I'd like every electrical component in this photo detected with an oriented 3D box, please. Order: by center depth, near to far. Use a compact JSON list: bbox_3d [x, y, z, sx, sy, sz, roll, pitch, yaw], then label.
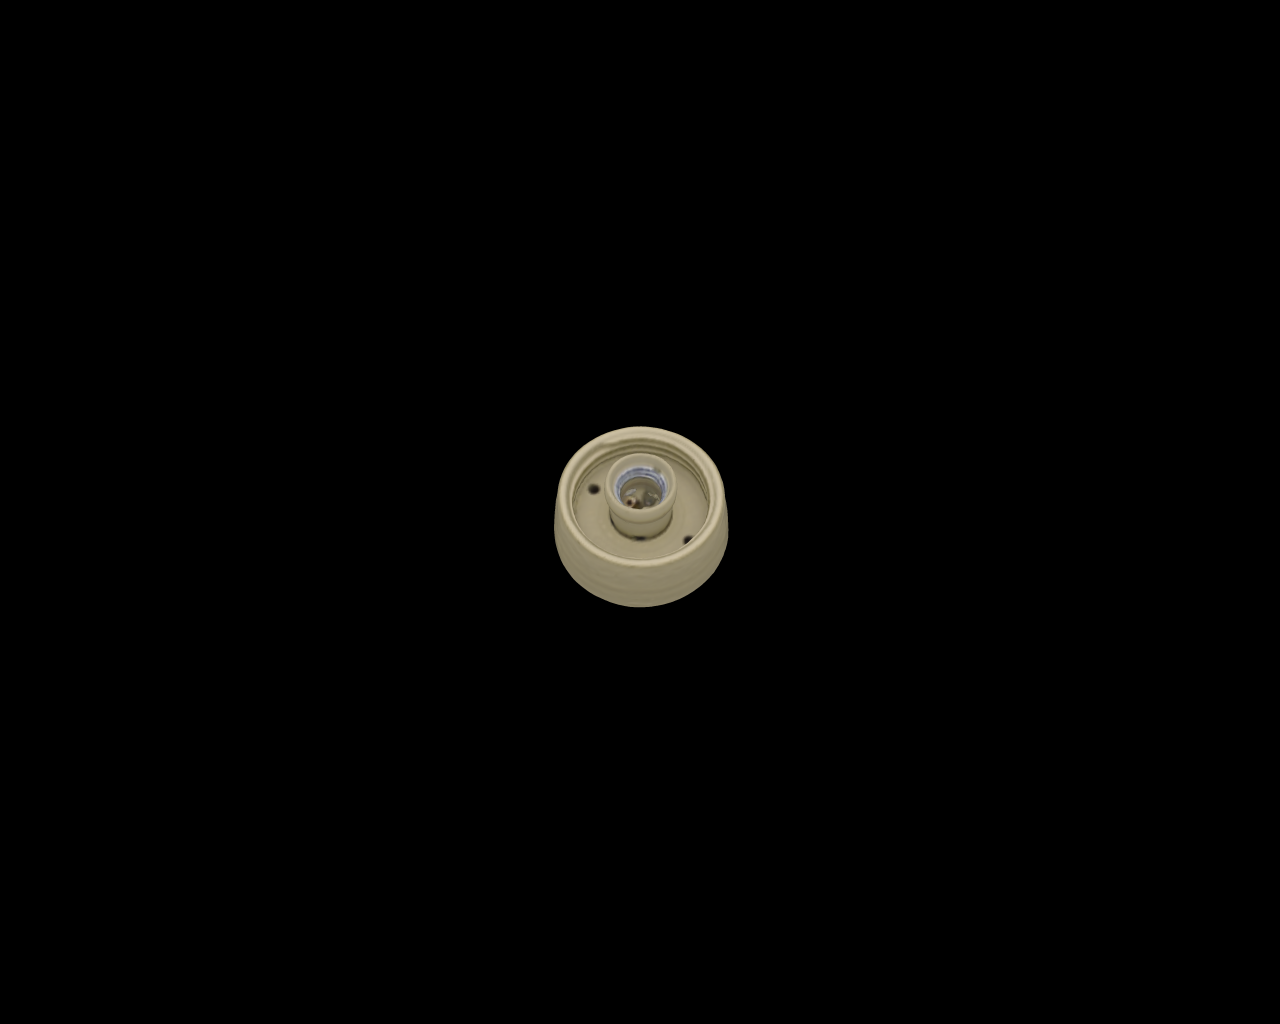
[{"bbox_3d":[0.001,-0.003,0.650,0.108,0.108,0.060,0,-30,0],"label":"electrical component"}]
